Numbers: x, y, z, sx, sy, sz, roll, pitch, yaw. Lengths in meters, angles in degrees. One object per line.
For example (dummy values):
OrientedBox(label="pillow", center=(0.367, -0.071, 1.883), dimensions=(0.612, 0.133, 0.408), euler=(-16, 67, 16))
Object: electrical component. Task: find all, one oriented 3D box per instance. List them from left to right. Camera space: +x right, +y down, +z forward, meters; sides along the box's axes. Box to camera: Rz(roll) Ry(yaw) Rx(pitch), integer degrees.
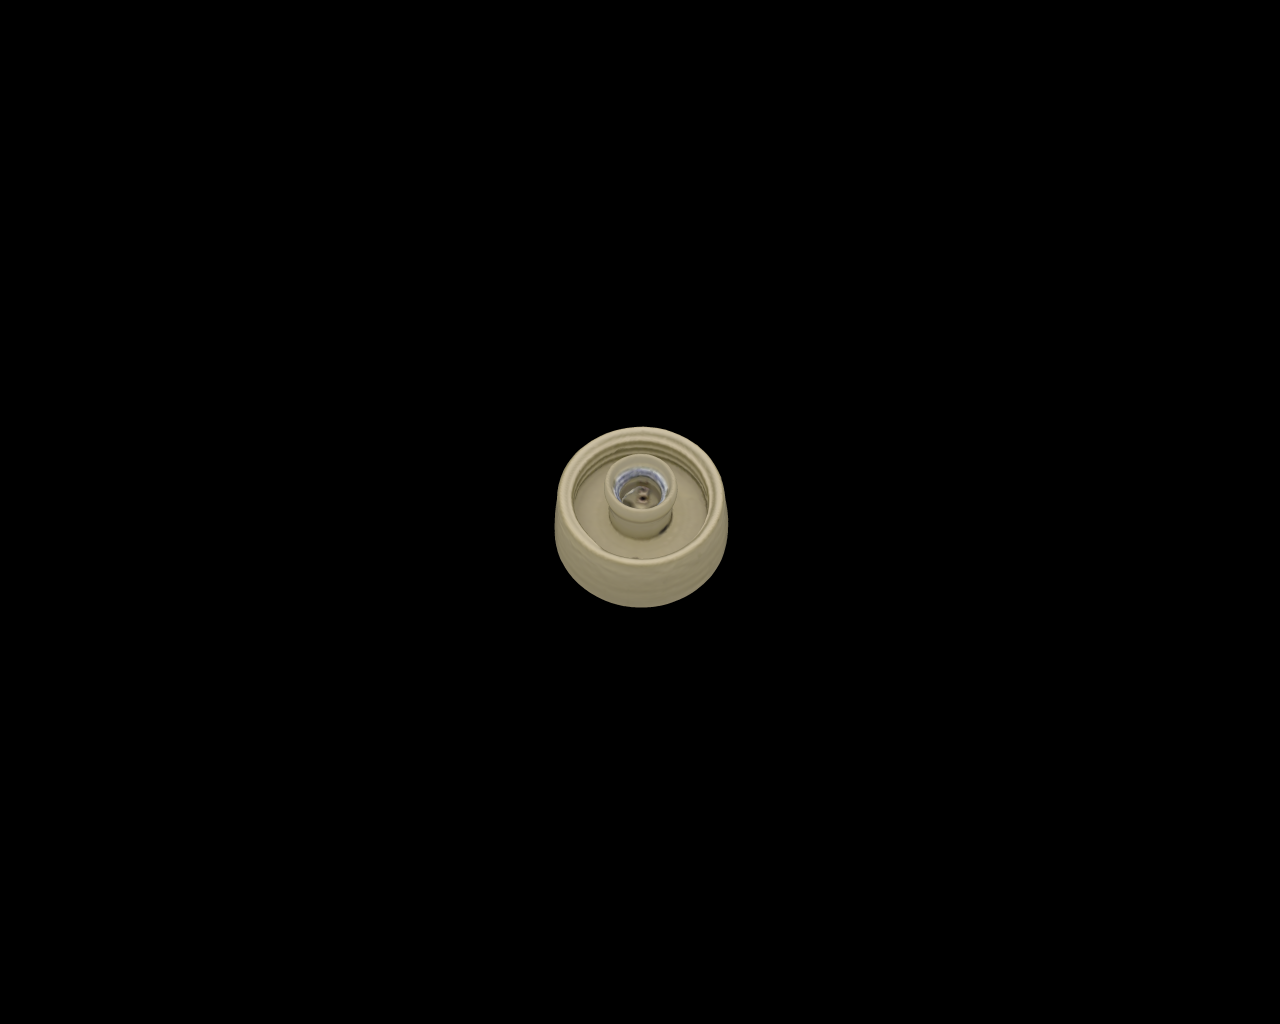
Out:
OrientedBox(label="electrical component", center=(0.001, -0.003, 0.650), dimensions=(0.108, 0.108, 0.060), euler=(0, -31, 0))
